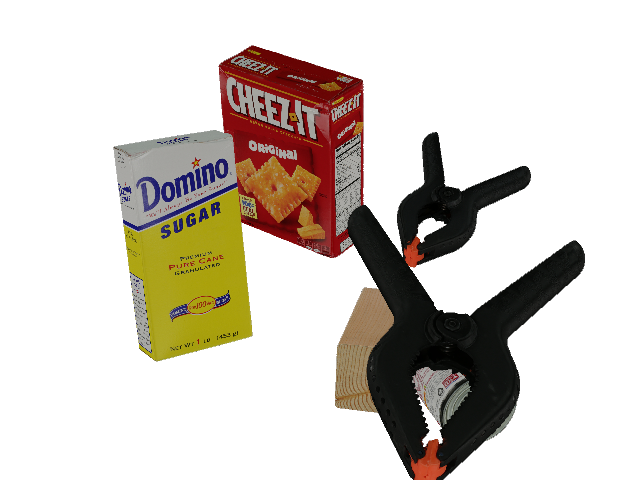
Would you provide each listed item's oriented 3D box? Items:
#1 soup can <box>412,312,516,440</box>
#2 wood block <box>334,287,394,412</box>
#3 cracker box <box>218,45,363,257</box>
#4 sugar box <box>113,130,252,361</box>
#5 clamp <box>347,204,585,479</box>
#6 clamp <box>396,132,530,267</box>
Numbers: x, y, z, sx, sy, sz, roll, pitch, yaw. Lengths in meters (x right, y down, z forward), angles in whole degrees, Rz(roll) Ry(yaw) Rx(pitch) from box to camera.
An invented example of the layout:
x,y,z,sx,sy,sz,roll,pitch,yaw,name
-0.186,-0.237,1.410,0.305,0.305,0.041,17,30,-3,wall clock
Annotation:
x,y,z,sx,sy,sz,roll,pitch,yaw,name
0.110,0.112,0.881,0.068,0.068,0.102,0,24,-20,soup can
0.082,0.140,1.400,0.091,0.090,0.206,5,18,9,wood block
-0.034,-0.101,1.251,0.164,0.214,0.072,22,42,30,cracker box
-0.112,0.003,0.884,0.093,0.176,0.048,-14,20,-27,sugar box
0.074,0.059,0.688,0.165,0.209,0.036,14,-41,12,clamp
0.123,-0.045,1.090,0.120,0.039,0.171,28,53,30,clamp
